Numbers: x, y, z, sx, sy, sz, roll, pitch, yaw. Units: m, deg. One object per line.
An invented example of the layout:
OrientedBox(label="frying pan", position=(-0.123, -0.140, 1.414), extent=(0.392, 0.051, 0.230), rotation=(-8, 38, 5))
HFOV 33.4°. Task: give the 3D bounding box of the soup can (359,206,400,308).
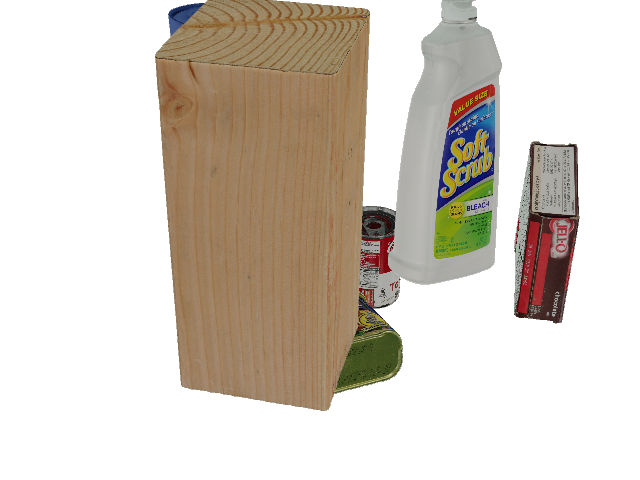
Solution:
OrientedBox(label="soup can", position=(0.060, 0.020, 1.244), extent=(0.068, 0.102, 0.068), rotation=(0, 32, 0))

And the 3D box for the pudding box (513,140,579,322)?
OrientedBox(label="pudding box", position=(0.165, -0.009, 0.781), extent=(0.039, 0.090, 0.113), rotation=(6, 33, 6))

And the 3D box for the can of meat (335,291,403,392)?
OrientedBox(label="can of meat", position=(0.014, 0.094, 0.980), extent=(0.102, 0.057, 0.084), rotation=(-12, 27, -20))

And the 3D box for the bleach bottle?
OrientedBox(label="bleach bottle", position=(0.115, -0.091, 0.967), extent=(0.102, 0.251, 0.068), rotation=(-12, 23, -27))

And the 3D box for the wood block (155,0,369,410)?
OrientedBox(label="wood block", position=(-0.028, -0.018, 0.588), extent=(0.091, 0.206, 0.090), rotation=(8, 33, 11))

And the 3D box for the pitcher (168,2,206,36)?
OrientedBox(label="pitcher", position=(-0.064, -0.073, 0.901), extent=(0.145, 0.243, 0.148), rotation=(21, 27, 36))
